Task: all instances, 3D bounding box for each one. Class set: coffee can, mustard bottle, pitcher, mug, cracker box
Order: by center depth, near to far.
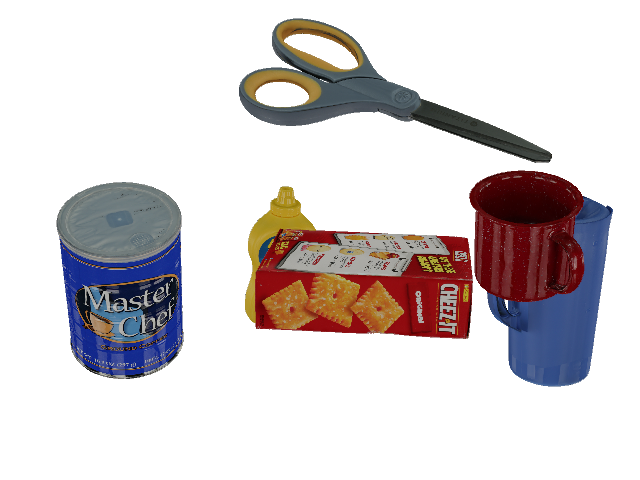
[{"bbox_3d":[0.178,0.003,0.894,0.093,0.081,0.117,-21,36,-25],"label":"mug"},{"bbox_3d":[-0.171,0.035,0.928,0.103,0.140,0.103,3,39,-2],"label":"coffee can"},{"bbox_3d":[0.048,0.044,1.120,0.214,0.072,0.164,3,16,6],"label":"cracker box"},{"bbox_3d":[0.297,0.066,1.398,0.149,0.243,0.144,5,21,15],"label":"pitcher"},{"bbox_3d":[-0.051,0.018,1.449,0.096,0.192,0.058,-4,25,-18],"label":"mustard bottle"}]

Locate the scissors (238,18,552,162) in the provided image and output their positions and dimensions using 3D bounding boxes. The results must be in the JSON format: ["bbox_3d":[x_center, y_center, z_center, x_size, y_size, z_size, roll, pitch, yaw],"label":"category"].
[{"bbox_3d":[0.032,-0.076,0.648,0.096,0.016,0.202,-38,58,-22],"label":"scissors"}]
